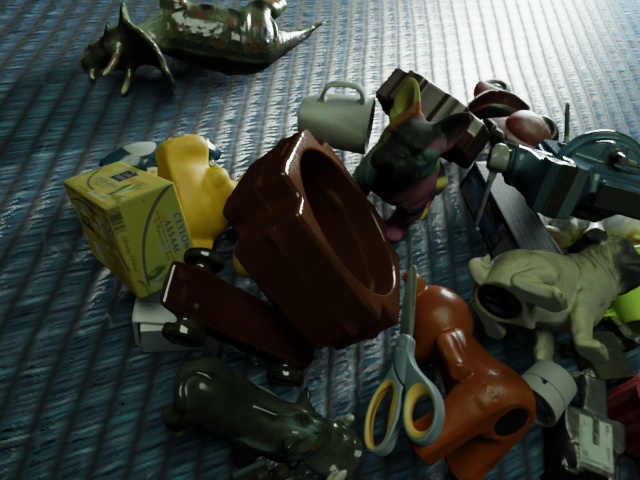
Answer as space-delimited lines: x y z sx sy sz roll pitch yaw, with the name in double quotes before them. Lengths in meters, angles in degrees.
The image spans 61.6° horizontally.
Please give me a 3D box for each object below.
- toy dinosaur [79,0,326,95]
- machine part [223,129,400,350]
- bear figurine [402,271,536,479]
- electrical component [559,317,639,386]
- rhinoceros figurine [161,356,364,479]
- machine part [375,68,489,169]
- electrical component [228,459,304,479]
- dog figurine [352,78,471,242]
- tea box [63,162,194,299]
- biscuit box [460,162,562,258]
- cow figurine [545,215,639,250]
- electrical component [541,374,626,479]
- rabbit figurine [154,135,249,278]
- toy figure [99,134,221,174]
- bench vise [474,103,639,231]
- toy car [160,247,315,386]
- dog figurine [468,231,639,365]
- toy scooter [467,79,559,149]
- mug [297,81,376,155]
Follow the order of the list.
"toy dinosaur" -0.150 -0.308 0.820 0.405 0.131 0.192 -4 68 -22
"machine part" -0.001 -0.002 0.569 0.201 0.087 0.201 51 24 -19
"bear figurine" 0.130 0.134 0.576 0.132 0.120 0.196 -45 38 6
"electrical component" 0.344 0.136 0.657 0.102 0.045 0.078 4 52 -11
"rhinoceros figurine" -0.048 0.164 0.493 0.190 0.112 0.073 32 46 -15
"machine part" 0.161 -0.173 0.768 0.179 0.179 0.056 40 97 15
"electrical component" -0.035 0.250 0.433 0.058 0.114 0.134 -14 59 -28
"dog figurine" 0.117 -0.106 0.670 0.108 0.219 0.191 40 56 11
"tea box" -0.197 -0.017 0.551 0.068 0.098 0.170 -27 30 -30
"biscuit box" 0.263 -0.018 0.740 0.063 0.059 0.203 -4 56 -17
"cow figurine" 0.384 -0.021 0.751 0.167 0.068 0.098 3 48 13
"electrical component" 0.287 0.210 0.586 0.075 0.047 0.119 18 52 -1
"rabbit figurine" -0.103 -0.045 0.638 0.173 0.122 0.162 -15 60 -45
"toy figure" -0.198 -0.102 0.687 0.154 0.057 0.064 -24 70 -29
"bench vise" 0.319 -0.090 0.697 0.224 0.128 0.241 5 27 10
"toy car" -0.076 0.080 0.527 0.202 0.053 0.089 33 58 -42
"dog figurine" 0.273 0.035 0.620 0.172 0.121 0.190 47 57 -8
"toy scooter" 0.284 -0.189 0.863 0.135 0.075 0.184 -15 57 -24
"mug" 0.022 -0.179 0.774 0.107 0.109 0.081 9 57 9
